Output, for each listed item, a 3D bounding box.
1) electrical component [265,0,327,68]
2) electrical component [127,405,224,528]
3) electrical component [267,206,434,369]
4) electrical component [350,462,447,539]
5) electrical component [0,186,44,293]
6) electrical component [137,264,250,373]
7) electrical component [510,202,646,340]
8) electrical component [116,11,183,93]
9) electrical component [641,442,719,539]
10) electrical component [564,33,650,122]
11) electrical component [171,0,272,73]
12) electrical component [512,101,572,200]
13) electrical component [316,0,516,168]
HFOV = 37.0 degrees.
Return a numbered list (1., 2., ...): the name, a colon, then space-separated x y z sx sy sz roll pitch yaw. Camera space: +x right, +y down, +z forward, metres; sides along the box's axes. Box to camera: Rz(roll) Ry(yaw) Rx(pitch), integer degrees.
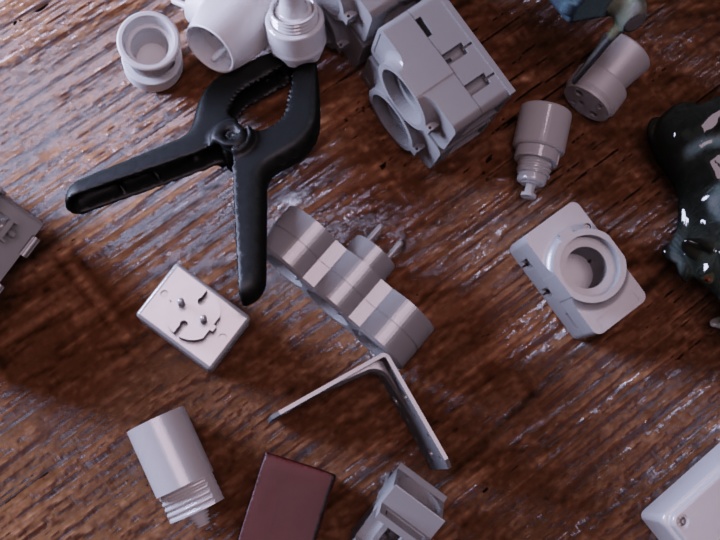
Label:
1. electrical component: -0.047 -0.179 0.770 0.043 0.062 0.043 -1 58 2
2. electrical component: -0.126 0.140 0.748 0.043 0.043 0.081 -25 85 -10
3. electrical component: 0.000 0.000 0.780 0.138 0.052 0.073 41 79 1
4. electrical component: 0.025 0.176 0.748 0.042 0.081 0.063 38 102 0
5. electrical component: -0.279 -0.002 0.740 0.063 0.079 0.121 39 78 -22
6. electrical component: -0.116 0.032 0.749 0.066 0.076 0.047 37 79 0
7. electrical component: 0.162 0.001 0.798 0.050 0.055 0.089 -35 87 -11
8. electrical component: -0.153 -0.158 0.786 0.045 0.055 0.045 1 81 -7
9. electrical component: 0.283 0.187 0.782 0.109 0.056 0.108 -38 87 -11
10. electrical component: 0.190 -0.149 0.831 0.045 0.045 0.055 38 79 0
11. electrical component: -0.103 -0.194 0.800 0.079 0.043 0.077 26 61 20
12. electrical component: 0.136 -0.092 0.817 0.040 0.040 0.078 14 79 -4
13. electrical component: 0.022 -0.172 0.783 0.060 0.105 0.186 -35 86 -11
